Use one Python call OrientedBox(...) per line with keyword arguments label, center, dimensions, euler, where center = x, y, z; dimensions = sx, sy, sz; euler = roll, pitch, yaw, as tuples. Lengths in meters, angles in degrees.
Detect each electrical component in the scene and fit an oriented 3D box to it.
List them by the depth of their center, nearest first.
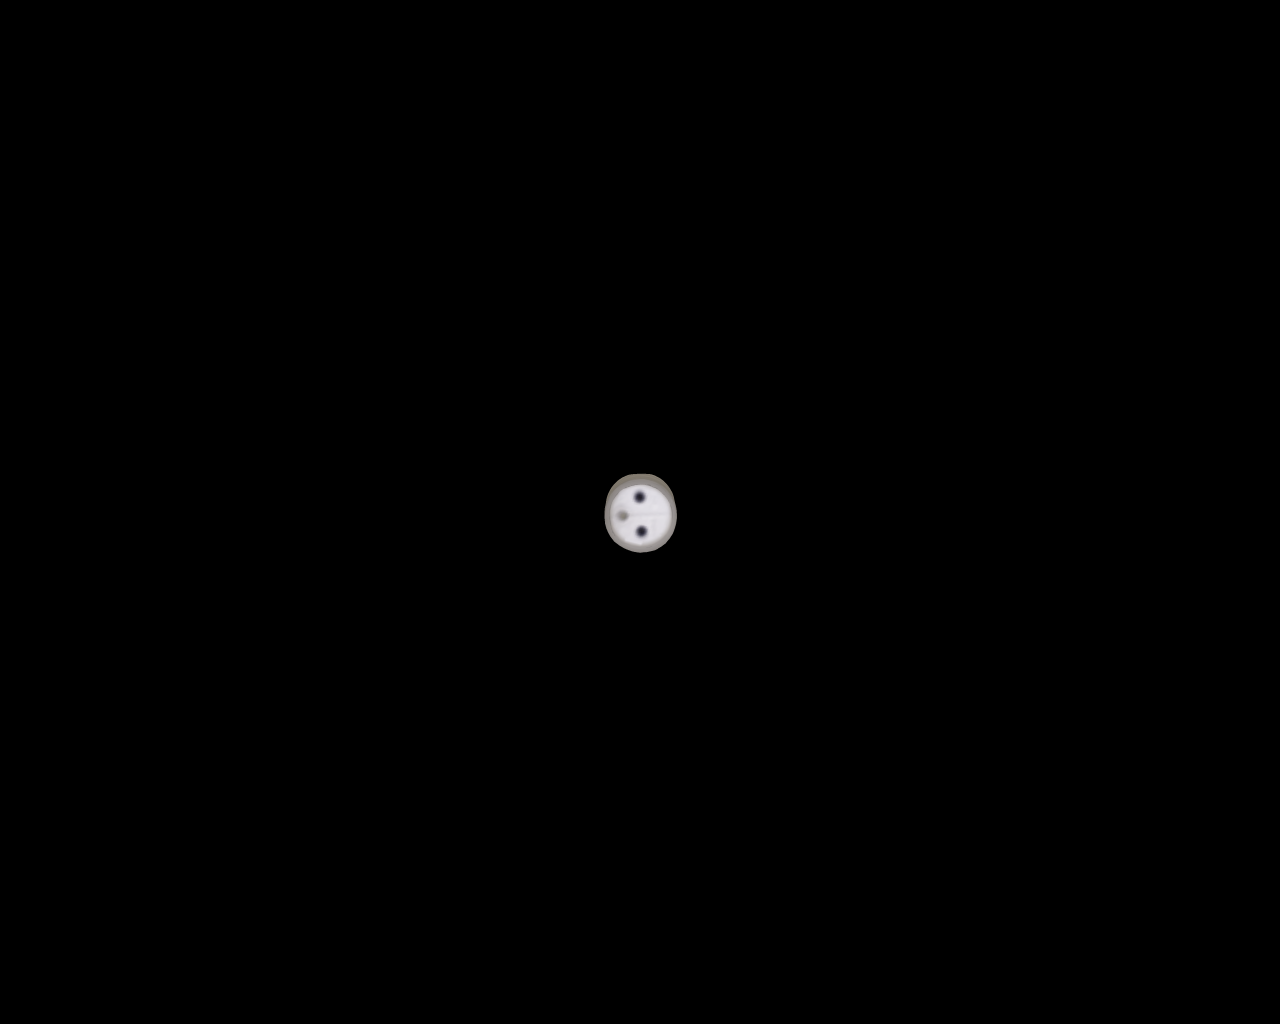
OrientedBox(label="electrical component", center=(0.001, -0.003, 0.650), dimensions=(0.043, 0.043, 0.081), euler=(0, 8, 0))
